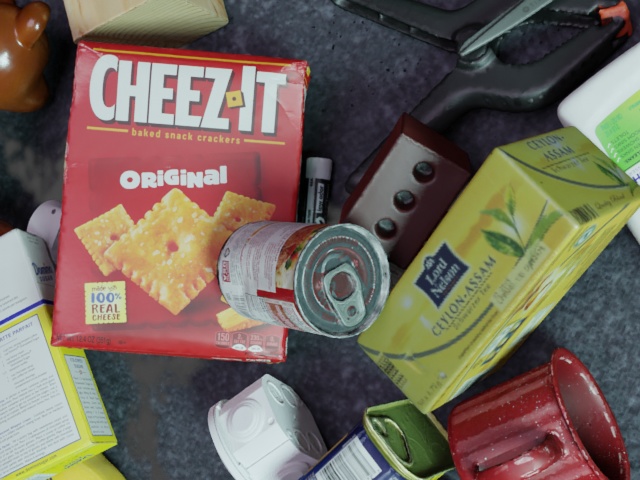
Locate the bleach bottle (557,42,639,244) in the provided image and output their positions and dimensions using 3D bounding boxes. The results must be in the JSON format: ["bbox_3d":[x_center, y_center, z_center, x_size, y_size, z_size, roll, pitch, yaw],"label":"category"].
[{"bbox_3d":[0.250,-0.003,0.633,0.103,0.068,0.251,-37,74,21],"label":"bleach bottle"}]

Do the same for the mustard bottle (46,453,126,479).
[{"bbox_3d":[-0.226,0.162,0.842,0.096,0.058,0.192,-41,70,15],"label":"mustard bottle"}]

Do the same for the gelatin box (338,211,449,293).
[{"bbox_3d":[0.045,0.009,0.744,0.073,0.030,0.089,25,94,25],"label":"gelatin box"}]

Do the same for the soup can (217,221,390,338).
[{"bbox_3d":[-0.013,0.022,0.668,0.102,0.068,0.068,4,87,57],"label":"soup can"}]

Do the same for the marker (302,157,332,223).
[{"bbox_3d":[-0.005,0.001,0.774,0.020,0.020,0.121,3,87,25],"label":"marker"}]

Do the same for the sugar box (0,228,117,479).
[{"bbox_3d":[-0.226,0.090,0.800,0.093,0.048,0.176,-27,71,11],"label":"sugar box"}]

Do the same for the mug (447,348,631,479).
[{"bbox_3d":[0.128,0.127,0.651,0.082,0.117,0.093,-29,86,25],"label":"mug"}]

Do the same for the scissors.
[{"bbox_3d":[0.170,-0.196,0.690,0.202,0.016,0.096,-21,69,10],"label":"scissors"}]

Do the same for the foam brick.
[{"bbox_3d":[0.054,-0.032,0.682,0.053,0.051,0.078,30,109,-6],"label":"foam brick"}]

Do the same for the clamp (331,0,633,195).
[{"bbox_3d":[0.101,-0.113,0.717,0.210,0.036,0.164,-5,74,21],"label":"clamp"}]

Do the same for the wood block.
[{"bbox_3d":[-0.154,-0.253,0.825,0.090,0.090,0.206,-21,78,23],"label":"wood block"}]

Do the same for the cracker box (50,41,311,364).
[{"bbox_3d":[-0.096,-0.025,0.757,0.164,0.072,0.214,5,88,-2],"label":"cracker box"}]

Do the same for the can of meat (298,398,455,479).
[{"bbox_3d":[0.035,0.154,0.698,0.084,0.102,0.057,-45,70,17],"label":"can of meat"}]
